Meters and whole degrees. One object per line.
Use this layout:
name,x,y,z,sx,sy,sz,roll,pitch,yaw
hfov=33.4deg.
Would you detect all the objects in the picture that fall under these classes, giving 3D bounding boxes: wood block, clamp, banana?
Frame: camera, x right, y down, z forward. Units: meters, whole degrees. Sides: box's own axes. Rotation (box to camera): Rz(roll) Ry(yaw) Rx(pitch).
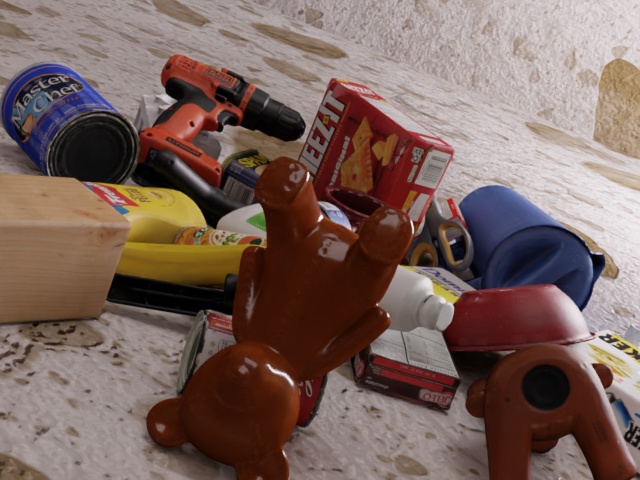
wood block,-0.260,0.004,0.804,0.090,0.091,0.205,35,22,35
clamp,-0.057,0.058,0.895,0.209,0.036,0.165,17,-13,-39
banana,-0.117,0.021,0.929,0.198,0.037,0.069,1,-3,21
clamp,-0.117,-0.041,1.113,0.171,0.039,0.120,29,-8,-9

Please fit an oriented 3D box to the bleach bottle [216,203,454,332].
bleach bottle,0.019,0.030,1.011,0.251,0.068,0.102,20,24,36

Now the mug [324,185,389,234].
mug,0.032,-0.002,1.178,0.093,0.081,0.117,23,18,2

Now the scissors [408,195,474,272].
scissors,0.123,-0.021,1.284,0.016,0.096,0.202,31,21,-38

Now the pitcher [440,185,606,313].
pitcher,0.229,0.013,1.320,0.149,0.145,0.243,31,12,-14

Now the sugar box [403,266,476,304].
sugar box,0.102,0.064,1.130,0.175,0.048,0.093,0,28,-47

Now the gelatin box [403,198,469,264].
gelatin box,0.136,-0.011,1.327,0.030,0.089,0.073,58,10,-16

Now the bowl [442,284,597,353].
bowl,0.189,0.076,1.059,0.162,0.055,0.162,-5,-1,0

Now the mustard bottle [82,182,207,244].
mustard bottle,-0.207,-0.023,1.000,0.191,0.058,0.096,4,24,-43

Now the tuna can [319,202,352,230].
tuna can,-0.007,0.001,1.117,0.086,0.086,0.033,35,21,36

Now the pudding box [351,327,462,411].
pudding box,0.075,0.107,0.987,0.090,0.039,0.113,18,20,-10

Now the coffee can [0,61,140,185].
coffee can,-0.266,-0.117,1.129,0.102,0.103,0.140,6,24,-40

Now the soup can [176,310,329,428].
soup can,-0.051,0.098,0.814,0.102,0.068,0.068,17,18,-13

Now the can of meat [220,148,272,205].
can of meat,-0.069,-0.063,1.282,0.084,0.057,0.102,29,20,14

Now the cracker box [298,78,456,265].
cracker box,0.054,-0.086,1.315,0.072,0.164,0.214,12,20,-34

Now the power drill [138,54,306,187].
power drill,-0.121,-0.125,1.228,0.184,0.057,0.187,24,41,0
